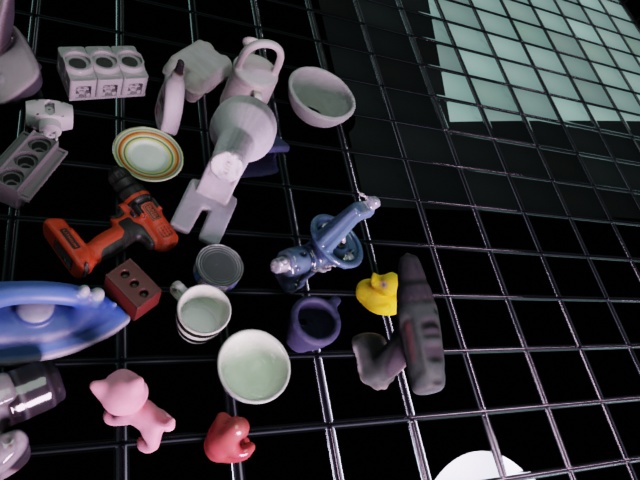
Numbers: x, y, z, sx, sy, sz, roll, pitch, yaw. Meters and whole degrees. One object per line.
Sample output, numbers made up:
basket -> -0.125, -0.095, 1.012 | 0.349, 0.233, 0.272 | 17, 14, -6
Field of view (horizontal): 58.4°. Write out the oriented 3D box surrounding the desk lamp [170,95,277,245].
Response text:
desk lamp -> -0.168, -0.129, 1.032 | 0.118, 0.213, 0.203 | 23, 51, -11

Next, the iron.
iron -> -0.395, 0.095, 0.812 | 0.259, 0.141, 0.118 | -2, 60, -28

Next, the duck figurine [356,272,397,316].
duck figurine -> 0.132, 0.098, 1.119 | 0.105, 0.086, 0.077 | 25, 51, -11

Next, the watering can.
watering can -> -0.142, -0.352, 1.208 | 0.101, 0.193, 0.172 | -19, 69, -35

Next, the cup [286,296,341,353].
cup -> -0.015, 0.149, 1.003 | 0.091, 0.095, 0.118 | 43, 50, 5

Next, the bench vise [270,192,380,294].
bench vise -> 0.018, 0.012, 1.030 | 0.121, 0.219, 0.208 | 42, 50, 5

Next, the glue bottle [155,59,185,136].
glue bottle -> -0.284, -0.281, 1.101 | 0.037, 0.173, 0.078 | -7, 62, -30

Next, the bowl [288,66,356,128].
bowl -> -0.007, -0.319, 1.334 | 0.168, 0.074, 0.167 | 14, 54, -19

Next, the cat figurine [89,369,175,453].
cat figurine -> -0.259, 0.231, 0.806 | 0.128, 0.117, 0.067 | 36, 50, -2

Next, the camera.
camera -> -0.405, 0.221, 0.748 | 0.137, 0.100, 0.143 | -20, 70, -36

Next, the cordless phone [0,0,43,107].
cordless phone -> -0.544, -0.340, 0.998 | 0.094, 0.185, 0.147 | -25, 73, -37

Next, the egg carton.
egg carton -> -0.262, -0.367, 1.238 | 0.107, 0.069, 0.150 | 37, 50, 0

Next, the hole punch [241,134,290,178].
hole punch -> -0.132, -0.193, 1.174 | 0.109, 0.091, 0.101 | -13, 65, -33

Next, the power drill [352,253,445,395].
power drill -> 0.136, 0.167, 0.995 | 0.076, 0.208, 0.229 | 1, 59, -27

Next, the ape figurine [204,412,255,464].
ape figurine -> -0.131, 0.290, 0.850 | 0.076, 0.092, 0.077 | -13, 66, -33
